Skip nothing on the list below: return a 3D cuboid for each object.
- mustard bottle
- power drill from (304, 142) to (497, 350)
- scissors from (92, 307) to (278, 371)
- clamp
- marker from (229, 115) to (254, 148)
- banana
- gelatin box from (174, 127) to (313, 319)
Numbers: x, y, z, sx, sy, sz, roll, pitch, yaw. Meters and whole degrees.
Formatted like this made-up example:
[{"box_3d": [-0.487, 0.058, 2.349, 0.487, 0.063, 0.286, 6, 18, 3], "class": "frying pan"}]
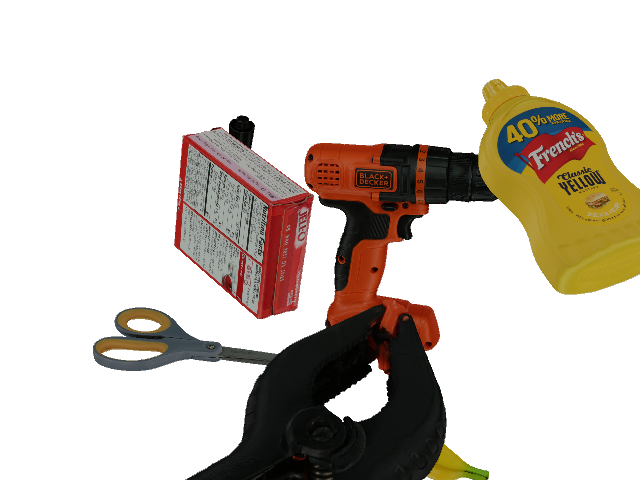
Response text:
[{"box_3d": [0.174, -0.052, 0.804, 0.096, 0.192, 0.058, -18, -35, -14], "class": "mustard bottle"}, {"box_3d": [0.076, 0.003, 0.968, 0.184, 0.188, 0.057, 5, 19, 12], "class": "power drill"}, {"box_3d": [-0.112, 0.093, 1.009, 0.201, 0.016, 0.096, -1, 32, -10], "class": "scissors"}, {"box_3d": [0.007, 0.091, 0.399, 0.120, 0.039, 0.171, 27, 50, 19], "class": "clamp"}, {"box_3d": [-0.064, -0.042, 0.806, 0.020, 0.121, 0.020, 6, 41, -5], "class": "marker"}, {"box_3d": [0.103, 0.187, 1.084, 0.069, 0.037, 0.198, 10, 24, -19], "class": "banana"}, {"box_3d": [-0.044, -0.010, 0.587, 0.030, 0.073, 0.089, -18, 39, -36], "class": "gelatin box"}]
